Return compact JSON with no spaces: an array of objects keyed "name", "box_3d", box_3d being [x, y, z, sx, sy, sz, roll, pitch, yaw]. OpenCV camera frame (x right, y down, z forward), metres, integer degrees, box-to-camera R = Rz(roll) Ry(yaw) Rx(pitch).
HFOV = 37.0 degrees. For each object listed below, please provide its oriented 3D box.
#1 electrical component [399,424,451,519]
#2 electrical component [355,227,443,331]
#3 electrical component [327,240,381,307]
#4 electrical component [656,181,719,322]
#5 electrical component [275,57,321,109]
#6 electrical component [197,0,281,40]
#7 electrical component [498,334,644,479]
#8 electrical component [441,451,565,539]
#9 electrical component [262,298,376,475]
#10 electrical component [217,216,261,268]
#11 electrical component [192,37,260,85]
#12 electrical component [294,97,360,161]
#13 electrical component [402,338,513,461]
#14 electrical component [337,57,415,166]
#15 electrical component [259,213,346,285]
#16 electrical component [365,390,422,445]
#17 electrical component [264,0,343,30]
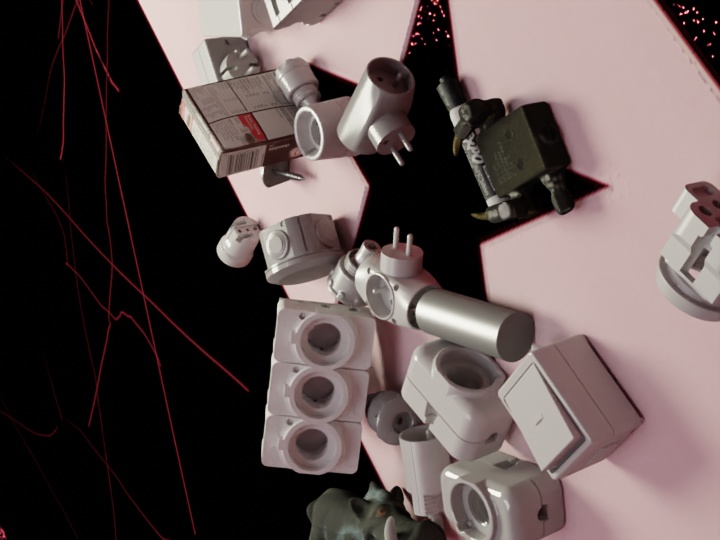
[{"name":"electrical component","box_3d":[0.062,0.185,0.971,0.043,0.043,0.081,9,111,55]},{"name":"electrical component","box_3d":[0.035,0.002,0.937,0.077,0.044,0.079,32,127,47]},{"name":"electrical component","box_3d":[0.000,0.000,0.992,0.048,0.048,0.062,54,135,30]},{"name":"electrical component","box_3d":[0.215,-0.006,0.648,0.078,0.058,0.057,52,138,32]},{"name":"electrical component","box_3d":[-0.054,-0.168,1.013,0.061,0.035,0.035,60,145,18]},{"name":"electrical component","box_3d":[-0.120,-0.276,1.058,0.100,0.048,0.099,18,117,53]},{"name":"electrical component","box_3d":[0.146,0.096,0.789,0.096,0.061,0.061,58,144,25]},{"name":"electrical component","box_3d":[0.112,0.188,0.880,0.095,0.059,0.053,10,111,55]},{"name":"electrical component","box_3d":[-0.040,0.109,1.007,0.061,0.089,0.150,-116,32,-80]},{"name":"electrical component","box_3d":[-0.131,-0.031,1.184,0.040,0.040,0.046,60,138,23]},{"name":"electrical component","box_3d":[-0.127,-0.201,1.099,0.076,0.047,0.083,-26,80,57]},{"name":"electrical component","box_3d":[-0.028,-0.127,0.978,0.055,0.047,0.055,28,125,49]},{"name":"electrical component","box_3d":[0.083,0.103,0.895,0.095,0.054,0.059,48,139,36]},{"name":"electrical component","box_3d":[0.021,-0.124,0.908,0.079,0.043,0.077,60,145,22]},{"name":"electrical component","box_3d":[-0.056,-0.019,1.036,0.080,0.080,0.051,-35,68,56]},{"name":"electrical component","box_3d":[0.025,0.133,1.007,0.062,0.048,0.048,25,123,60]},{"name":"electrical component","box_3d":[-0.047,-0.259,0.952,0.089,0.050,0.055,-25,81,57]}]
